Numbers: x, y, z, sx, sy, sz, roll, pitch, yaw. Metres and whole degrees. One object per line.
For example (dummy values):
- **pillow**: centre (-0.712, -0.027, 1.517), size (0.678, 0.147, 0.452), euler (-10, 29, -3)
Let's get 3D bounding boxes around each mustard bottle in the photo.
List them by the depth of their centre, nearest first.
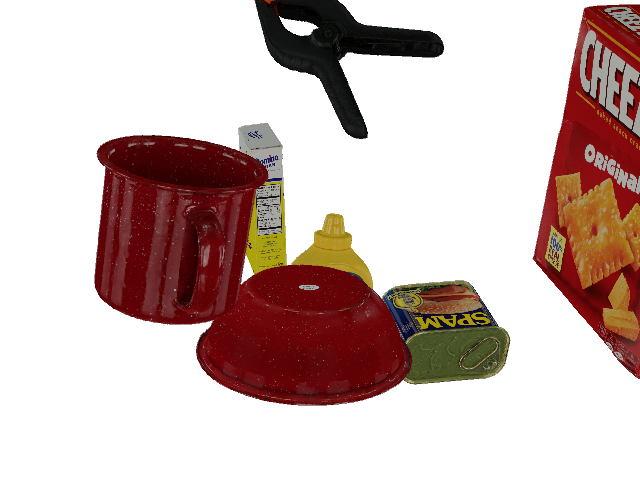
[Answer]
- **mustard bottle**: centre (0.008, 0.066, 1.156), size (0.096, 0.192, 0.058), euler (2, 14, -11)

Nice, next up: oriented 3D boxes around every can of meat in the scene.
- **can of meat**: centre (0.111, 0.082, 0.985), size (0.102, 0.057, 0.084), euler (-3, 31, -14)

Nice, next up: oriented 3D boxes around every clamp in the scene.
- **clamp**: centre (0.019, -0.174, 0.929), size (0.120, 0.171, 0.039), euler (-38, -21, -20)

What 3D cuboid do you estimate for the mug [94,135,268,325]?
- **mug**: centre (-0.075, -0.001, 0.579), size (0.093, 0.081, 0.117), euler (0, 22, -26)

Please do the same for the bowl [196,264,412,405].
- **bowl**: centre (-0.010, 0.059, 0.787), size (0.162, 0.055, 0.162), euler (3, 20, -1)

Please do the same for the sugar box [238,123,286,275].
- **sugar box**: centre (-0.072, -0.048, 1.325), size (0.048, 0.176, 0.093), euler (-9, 25, -11)

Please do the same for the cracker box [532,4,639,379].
- **cracker box**: centre (0.227, -0.036, 0.743), size (0.072, 0.214, 0.164), euler (-6, 33, -16)
